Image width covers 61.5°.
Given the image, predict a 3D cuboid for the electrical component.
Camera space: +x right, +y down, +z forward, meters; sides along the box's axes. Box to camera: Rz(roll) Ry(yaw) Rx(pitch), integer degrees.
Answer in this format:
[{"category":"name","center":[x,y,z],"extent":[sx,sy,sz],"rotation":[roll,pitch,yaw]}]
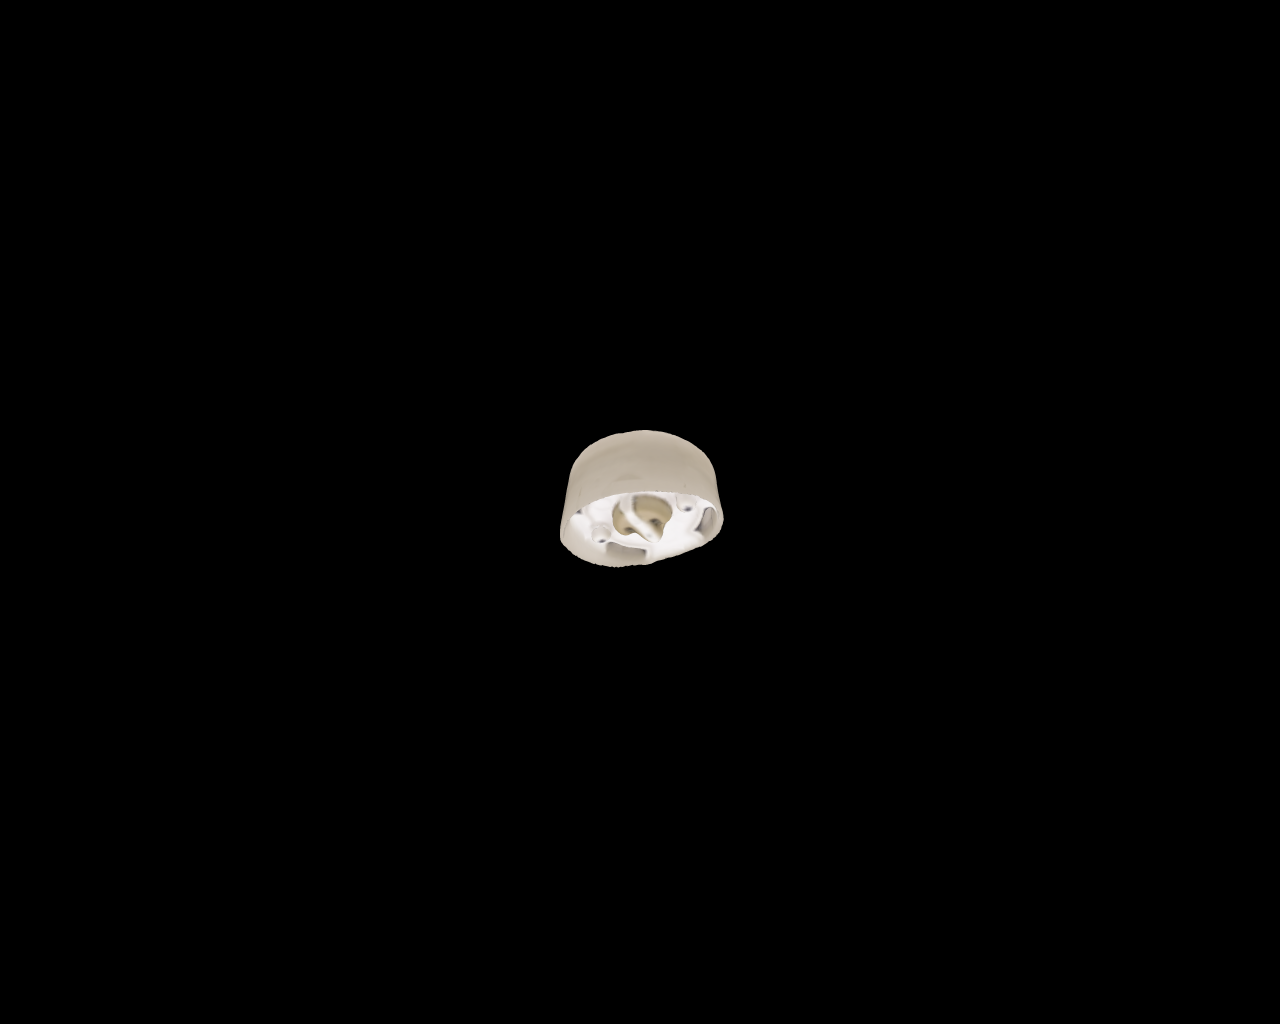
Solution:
[{"category":"electrical component","center":[0.001,-0.003,0.650],"extent":[0.099,0.064,0.099],"rotation":[0,-39,0]}]
